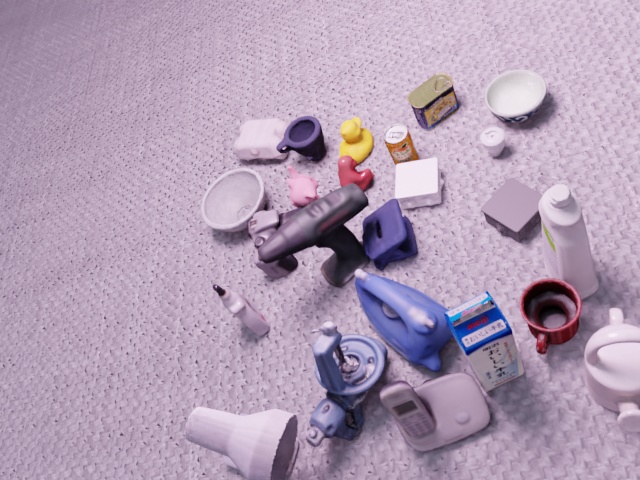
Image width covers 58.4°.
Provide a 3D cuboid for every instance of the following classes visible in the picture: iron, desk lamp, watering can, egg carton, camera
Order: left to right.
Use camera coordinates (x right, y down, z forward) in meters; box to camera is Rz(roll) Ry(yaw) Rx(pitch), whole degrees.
[{"bbox_3d":[-0.114,0.341,0.955,0.202,0.214,0.118,5,63,28],"label":"desk lamp"},{"bbox_3d":[-0.142,-0.247,1.424,0.150,0.070,0.107,1,61,26],"label":"egg carton"},{"bbox_3d":[-0.078,-0.013,1.229,0.136,0.101,0.143,-20,54,14],"label":"camera"},{"bbox_3d":[0.131,0.114,1.024,0.119,0.142,0.257,-49,53,-8],"label":"iron"},{"bbox_3d":[0.430,0.177,0.806,0.101,0.195,0.172,-25,53,10],"label":"watering can"}]

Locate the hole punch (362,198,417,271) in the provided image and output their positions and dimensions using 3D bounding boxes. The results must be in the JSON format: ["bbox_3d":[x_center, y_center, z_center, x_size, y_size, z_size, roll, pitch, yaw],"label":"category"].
[{"bbox_3d":[0.130,-0.012,1.134,0.101,0.091,0.108,-20,54,14],"label":"hole punch"}]

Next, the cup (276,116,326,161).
[{"bbox_3d":[-0.036,-0.221,1.341,0.117,0.095,0.091,-31,52,5],"label":"cup"}]

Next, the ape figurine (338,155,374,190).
[{"bbox_3d":[0.068,-0.150,1.249,0.076,0.092,0.077,-46,52,-6],"label":"ape figurine"}]

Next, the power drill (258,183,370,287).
[{"bbox_3d":[0.010,0.004,1.107,0.230,0.209,0.075,-42,52,-3],"label":"power drill"}]

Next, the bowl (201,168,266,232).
[{"bbox_3d":[-0.190,-0.081,1.342,0.167,0.075,0.167,-12,56,19],"label":"bowl"}]

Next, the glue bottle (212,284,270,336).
[{"bbox_3d":[-0.163,0.130,1.135,0.037,0.174,0.078,-43,52,-4],"label":"glue bottle"}]

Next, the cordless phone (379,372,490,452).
[{"bbox_3d":[0.176,0.252,0.889,0.147,0.186,0.094,-27,53,8],"label":"cordless phone"}]

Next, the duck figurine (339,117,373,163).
[{"bbox_3d":[0.072,-0.230,1.300,0.077,0.086,0.105,16,69,32],"label":"duck figurine"}]

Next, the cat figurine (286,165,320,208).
[{"bbox_3d":[-0.041,-0.113,1.262,0.067,0.118,0.127,-29,52,7],"label":"cat figurine"}]

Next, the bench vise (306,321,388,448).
[{"bbox_3d":[0.036,0.235,0.944,0.121,0.220,0.207,-1,60,25],"label":"bench vise"}]
